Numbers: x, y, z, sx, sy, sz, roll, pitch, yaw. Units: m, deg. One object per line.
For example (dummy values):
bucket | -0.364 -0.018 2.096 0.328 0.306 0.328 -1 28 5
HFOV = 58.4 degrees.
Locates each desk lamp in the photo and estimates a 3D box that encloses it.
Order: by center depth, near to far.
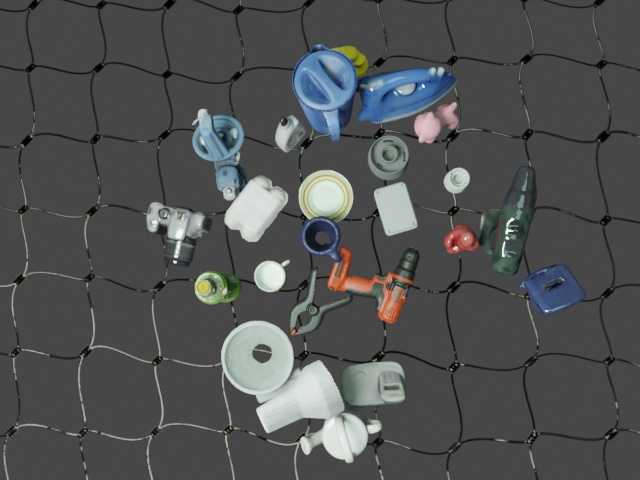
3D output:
desk lamp | -0.050 0.347 1.249 0.203 0.213 0.118 -26 84 1

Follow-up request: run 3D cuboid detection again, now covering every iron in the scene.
iron | 0.203 -0.361 1.324 0.258 0.141 0.119 -15 85 2

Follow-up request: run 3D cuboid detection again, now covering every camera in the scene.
camera | -0.342 -0.011 1.350 0.143 0.101 0.137 12 86 4

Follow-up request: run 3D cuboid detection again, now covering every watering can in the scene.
watering can | 0.048 0.428 1.246 0.173 0.194 0.101 -36 84 0

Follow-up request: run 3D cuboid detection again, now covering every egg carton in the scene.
egg carton | -0.152 -0.076 1.359 0.107 0.069 0.150 36 88 5

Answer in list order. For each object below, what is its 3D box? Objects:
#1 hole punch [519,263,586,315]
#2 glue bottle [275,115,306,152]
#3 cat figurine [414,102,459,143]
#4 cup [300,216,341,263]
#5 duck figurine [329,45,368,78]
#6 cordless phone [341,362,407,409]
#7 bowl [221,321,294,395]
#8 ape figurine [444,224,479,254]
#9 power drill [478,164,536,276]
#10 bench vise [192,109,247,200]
hole punch | 0.524 0.111 1.295 0.108 0.091 0.101 -26 84 1
glue bottle | -0.073 -0.255 1.316 0.037 0.173 0.078 44 89 6
cat figurine | 0.266 -0.275 1.326 0.128 0.118 0.067 -36 84 0
cup | 0.012 0.005 1.331 0.091 0.095 0.118 -37 84 0
duck figurine | 0.064 -0.435 1.366 0.104 0.086 0.077 19 87 5
cordless phone | 0.119 0.327 1.255 0.147 0.185 0.094 -9 85 3
bowl | -0.139 0.269 1.329 0.167 0.075 0.167 0 86 3
ape figurine | 0.330 -0.001 1.314 0.077 0.092 0.076 24 87 5
power drill | 0.409 -0.036 1.254 0.075 0.208 0.230 9 86 4
bench vise | -0.217 -0.205 1.297 0.121 0.220 0.207 -29 84 1
